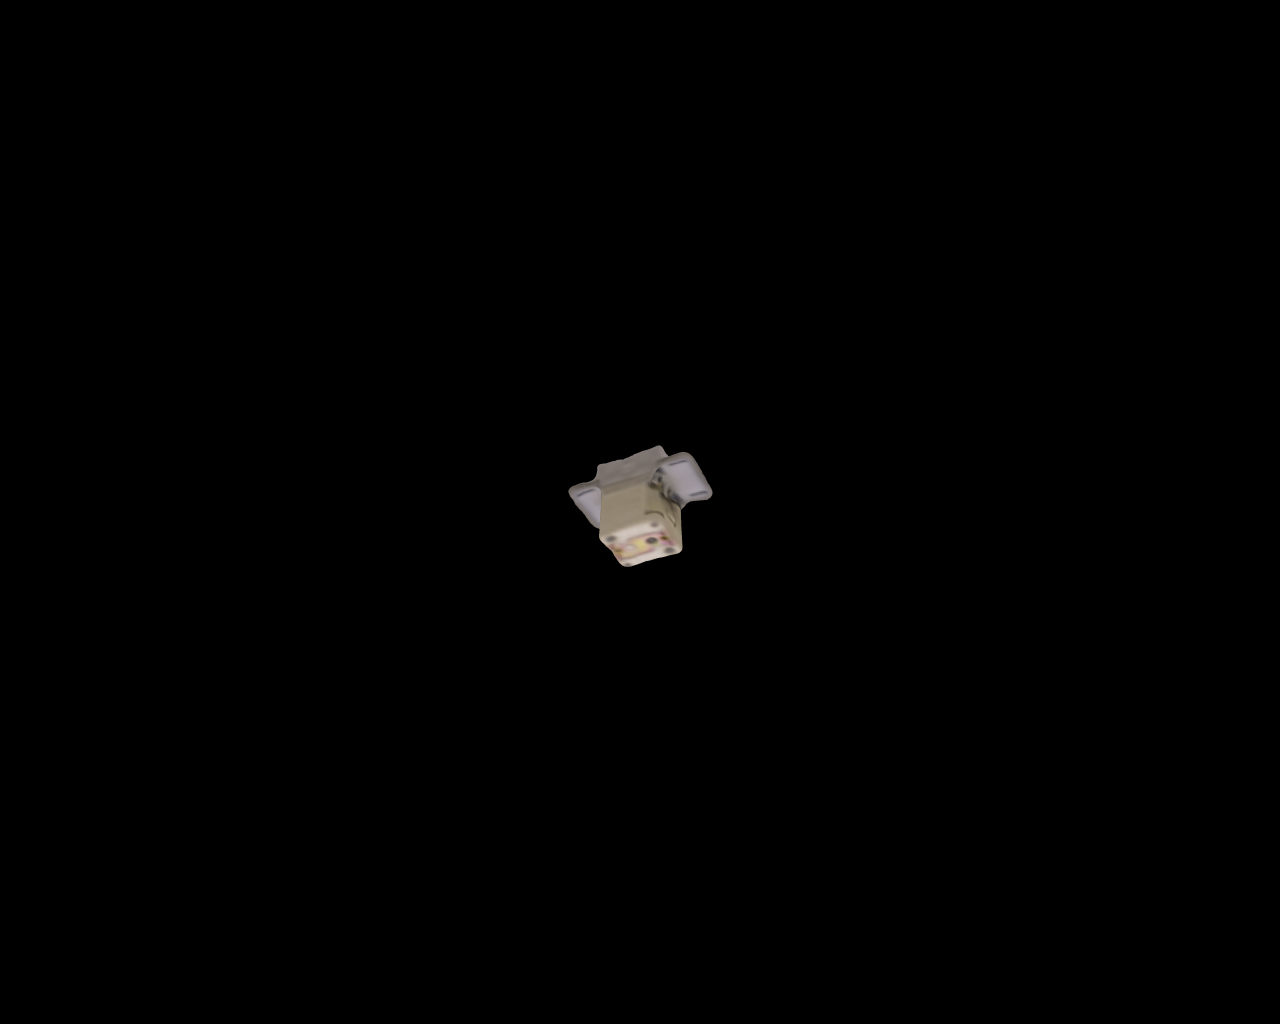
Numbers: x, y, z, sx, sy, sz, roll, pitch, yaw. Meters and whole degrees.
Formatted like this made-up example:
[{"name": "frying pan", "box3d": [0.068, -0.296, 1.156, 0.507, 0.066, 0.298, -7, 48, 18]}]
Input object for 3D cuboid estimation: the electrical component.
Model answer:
[{"name": "electrical component", "box3d": [0.001, -0.003, 0.650, 0.081, 0.064, 0.042, -18, -44, 19]}]
